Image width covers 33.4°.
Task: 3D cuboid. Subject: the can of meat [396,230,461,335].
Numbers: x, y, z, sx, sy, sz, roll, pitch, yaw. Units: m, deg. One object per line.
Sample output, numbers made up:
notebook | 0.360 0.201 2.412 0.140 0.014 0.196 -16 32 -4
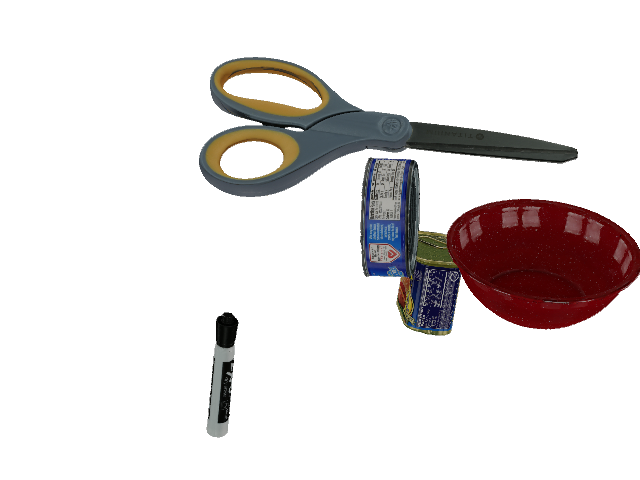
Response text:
can of meat | 0.116 0.045 1.146 0.057 0.084 0.102 6 18 -5

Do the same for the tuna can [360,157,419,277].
tuna can | 0.051 -0.016 0.762 0.034 0.086 0.086 2 0 10

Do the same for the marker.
marker | -0.085 0.116 0.919 0.020 0.121 0.020 6 27 -3

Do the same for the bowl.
bowl | 0.185 0.027 0.904 0.162 0.055 0.162 1 32 -1

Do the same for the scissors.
scissors | 0.023 -0.044 0.562 0.202 0.096 0.016 22 -26 18
